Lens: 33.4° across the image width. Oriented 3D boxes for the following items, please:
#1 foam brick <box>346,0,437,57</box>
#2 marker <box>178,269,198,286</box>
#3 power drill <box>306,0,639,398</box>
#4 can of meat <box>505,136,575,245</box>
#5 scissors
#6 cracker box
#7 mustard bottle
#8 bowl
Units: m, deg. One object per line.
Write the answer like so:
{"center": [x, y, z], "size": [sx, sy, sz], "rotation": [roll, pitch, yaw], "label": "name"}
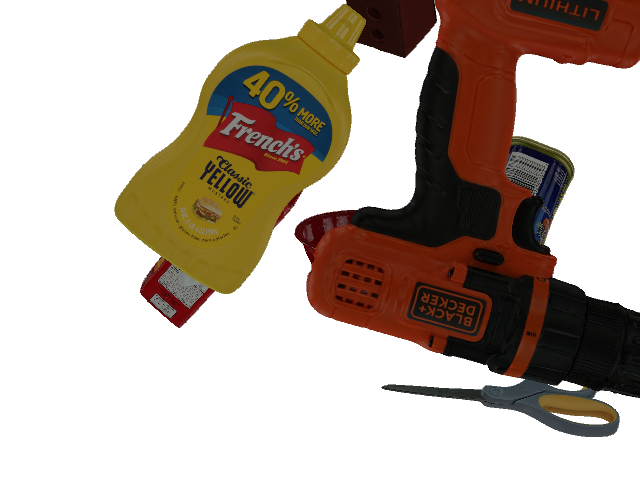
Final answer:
{"center": [0.054, -0.192, 0.835], "size": [0.053, 0.051, 0.078], "rotation": [23, -30, 27], "label": "foam brick"}
{"center": [-0.124, -0.017, 0.980], "size": [0.020, 0.121, 0.020], "rotation": [0, 22, 0], "label": "marker"}
{"center": [0.101, -0.028, 0.505], "size": [0.184, 0.188, 0.057], "rotation": [15, 5, 0], "label": "power drill"}
{"center": [0.133, -0.008, 0.757], "size": [0.057, 0.083, 0.102], "rotation": [23, -36, 8], "label": "can of meat"}
{"center": [0.160, 0.127, 0.935], "size": [0.202, 0.016, 0.096], "rotation": [13, 29, 9], "label": "scissors"}
{"center": [-0.102, -0.020, 1.228], "size": [0.214, 0.072, 0.164], "rotation": [-46, 7, 26], "label": "cracker box"}
{"center": [-0.037, -0.066, 0.668], "size": [0.096, 0.192, 0.058], "rotation": [37, 10, -9], "label": "mustard bottle"}
{"center": [0.054, 0.017, 1.094], "size": [0.162, 0.055, 0.162], "rotation": [1, 18, -1], "label": "bowl"}
